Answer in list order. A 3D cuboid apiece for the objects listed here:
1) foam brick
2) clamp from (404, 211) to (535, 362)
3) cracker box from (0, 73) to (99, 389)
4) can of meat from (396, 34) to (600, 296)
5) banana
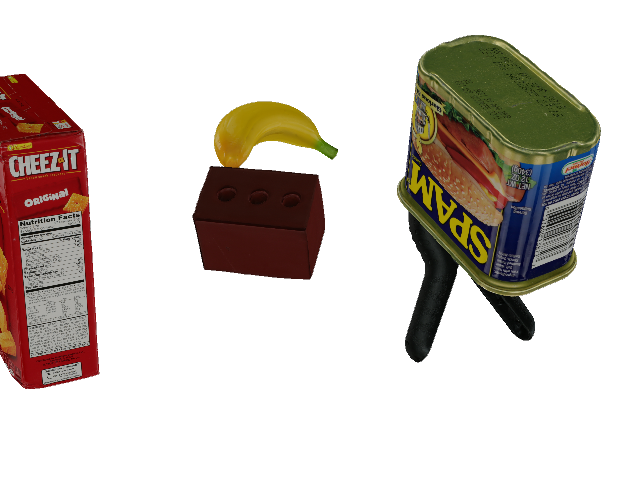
[{"bbox_3d":[-0.040,-0.012,0.719,0.078,0.053,0.051,5,-44,9],"label":"foam brick"},{"bbox_3d":[0.105,0.015,0.866,0.120,0.171,0.039,-17,-1,-32],"label":"clamp"},{"bbox_3d":[-0.244,-0.010,0.874,0.072,0.214,0.164,-12,28,-27],"label":"cracker box"},{"bbox_3d":[0.084,-0.038,0.516,0.057,0.084,0.102,-19,47,-22],"label":"can of meat"},{"bbox_3d":[-0.049,-0.099,0.970,0.070,0.037,0.197,36,23,20],"label":"banana"}]
